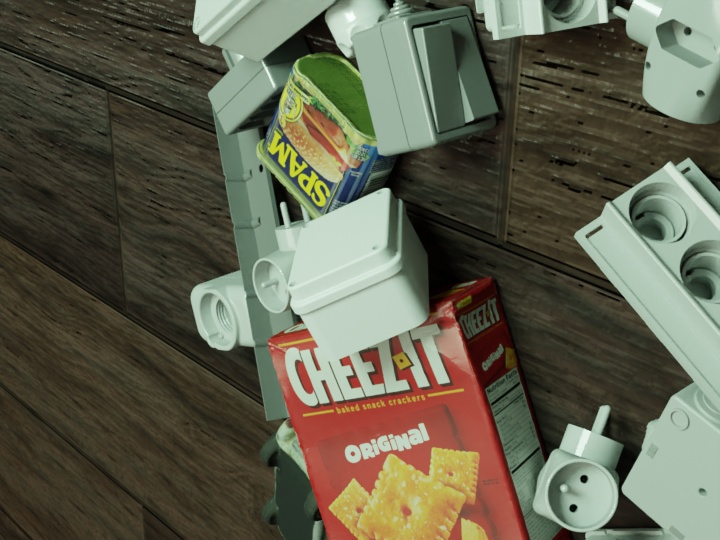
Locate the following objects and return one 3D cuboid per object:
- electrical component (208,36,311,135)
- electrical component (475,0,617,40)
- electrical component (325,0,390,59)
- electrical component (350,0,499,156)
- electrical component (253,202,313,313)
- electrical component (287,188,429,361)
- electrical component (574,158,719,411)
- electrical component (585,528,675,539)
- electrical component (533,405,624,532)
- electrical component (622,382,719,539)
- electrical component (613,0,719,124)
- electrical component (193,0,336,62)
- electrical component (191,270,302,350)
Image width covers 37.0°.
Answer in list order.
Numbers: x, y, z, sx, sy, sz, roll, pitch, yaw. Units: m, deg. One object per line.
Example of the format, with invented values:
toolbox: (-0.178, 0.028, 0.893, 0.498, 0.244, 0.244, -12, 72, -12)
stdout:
electrical component: (-0.082, -0.158, 0.828, 0.083, 0.047, 0.075, -30, 83, 51)
electrical component: (0.094, -0.193, 0.588, 0.063, 0.079, 0.121, 23, 124, 63)
electrical component: (-0.005, -0.179, 0.732, 0.043, 0.043, 0.062, -38, 75, 50)
electrical component: (0.042, -0.127, 0.685, 0.061, 0.062, 0.096, -5, 103, 50)
electrical component: (-0.043, -0.016, 0.822, 0.044, 0.077, 0.079, 0, 106, 50)
electrical component: (0.000, 0.000, 0.718, 0.078, 0.113, 0.057, -24, 112, 13)
electrical component: (0.182, 0.011, 0.576, 0.121, 0.079, 0.063, 53, 168, 19)
electrical component: (0.181, 0.215, 0.686, 0.100, 0.048, 0.099, -17, 94, 50)
electrical component: (0.142, 0.123, 0.680, 0.043, 0.077, 0.079, 21, 85, 8)
electrical component: (0.207, 0.117, 0.612, 0.100, 0.048, 0.099, 41, 134, 30)
electrical component: (0.165, -0.128, 0.555, 0.079, 0.043, 0.077, 39, 133, 32)
electrical component: (-0.062, -0.216, 0.739, 0.109, 0.056, 0.108, -23, 57, 51)
electrical component: (-0.101, 0.034, 0.926, 0.095, 0.059, 0.053, 1, 107, 49)
